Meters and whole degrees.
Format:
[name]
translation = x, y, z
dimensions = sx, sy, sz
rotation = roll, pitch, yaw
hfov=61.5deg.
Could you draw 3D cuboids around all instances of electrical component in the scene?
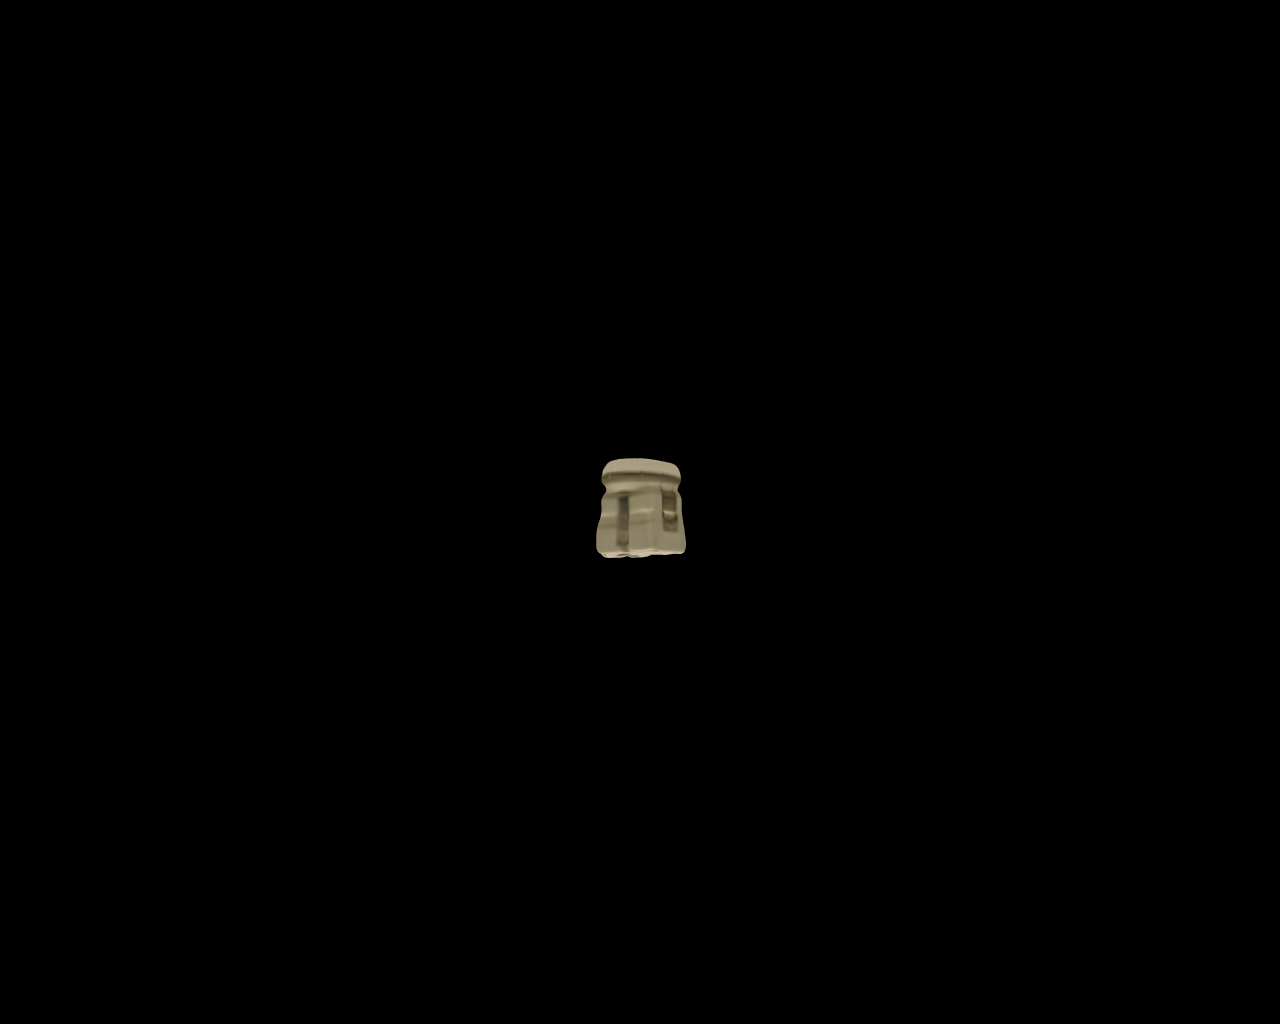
[electrical component]
translation = 0.001, -0.003, 0.650
dimensions = 0.066, 0.055, 0.048
rotation = -5, -9, 36
